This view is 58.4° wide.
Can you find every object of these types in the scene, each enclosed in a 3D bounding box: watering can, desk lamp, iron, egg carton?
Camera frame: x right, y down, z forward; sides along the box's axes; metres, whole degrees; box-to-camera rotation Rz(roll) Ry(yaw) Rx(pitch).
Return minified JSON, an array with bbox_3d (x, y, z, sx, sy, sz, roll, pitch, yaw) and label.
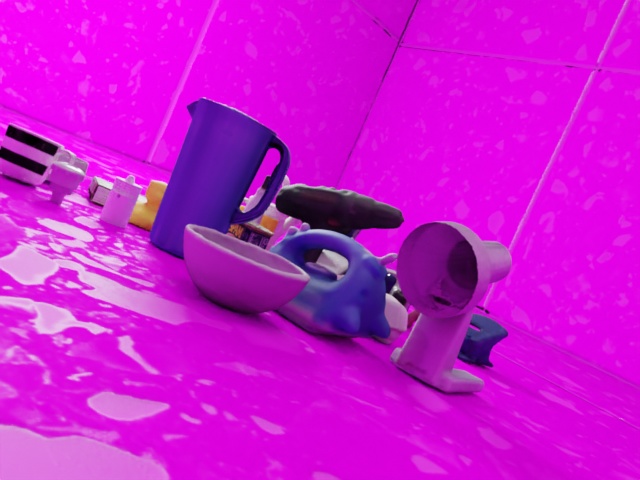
[{"bbox_3d":[-0.121,-0.066,1.361,0.100,0.194,0.173,26,3,31],"label":"watering can"},{"bbox_3d":[0.177,0.089,0.776,0.117,0.213,0.204,26,4,39],"label":"desk lamp"},{"bbox_3d":[-0.005,0.044,0.827,0.257,0.141,0.119,26,4,38],"label":"iron"},{"bbox_3d":[0.068,0.110,0.930,0.150,0.069,0.107,24,3,-5],"label":"egg carton"}]

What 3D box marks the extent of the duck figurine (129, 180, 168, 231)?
[{"bbox_3d":[-0.296,-0.064,1.004,0.105,0.086,0.077,23,3,-17],"label":"duck figurine"}]

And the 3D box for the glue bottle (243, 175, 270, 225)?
[{"bbox_3d":[-0.130,-0.044,1.100,0.037,0.173,0.078,24,3,1],"label":"glue bottle"}]

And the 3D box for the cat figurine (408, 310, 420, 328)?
[{"bbox_3d":[0.247,0.146,1.228,0.067,0.118,0.128,26,4,39],"label":"cat figurine"}]

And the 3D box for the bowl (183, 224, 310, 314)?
[{"bbox_3d":[-0.101,0.046,0.708,0.167,0.075,0.167,24,3,-1],"label":"bowl"}]

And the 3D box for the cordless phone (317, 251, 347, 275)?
[{"bbox_3d":[0.010,0.010,1.130,0.147,0.185,0.094,26,4,42],"label":"cordless phone"}]

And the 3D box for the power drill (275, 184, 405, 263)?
[{"bbox_3d":[0.009,0.004,1.011,0.229,0.208,0.076,25,3,17],"label":"power drill"}]

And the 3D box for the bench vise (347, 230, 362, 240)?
[{"bbox_3d":[0.054,-0.007,1.428,0.206,0.220,0.122,26,4,39],"label":"bench vise"}]

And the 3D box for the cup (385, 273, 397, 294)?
[{"bbox_3d":[0.081,0.093,1.086,0.092,0.095,0.117,23,3,-19],"label":"cup"}]

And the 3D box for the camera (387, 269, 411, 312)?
[{"bbox_3d":[0.126,0.104,1.179,0.136,0.101,0.143,24,3,11],"label":"camera"}]

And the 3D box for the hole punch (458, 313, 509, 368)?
[{"bbox_3d":[0.297,0.189,1.122,0.101,0.091,0.108,22,4,-36],"label":"hole punch"}]
